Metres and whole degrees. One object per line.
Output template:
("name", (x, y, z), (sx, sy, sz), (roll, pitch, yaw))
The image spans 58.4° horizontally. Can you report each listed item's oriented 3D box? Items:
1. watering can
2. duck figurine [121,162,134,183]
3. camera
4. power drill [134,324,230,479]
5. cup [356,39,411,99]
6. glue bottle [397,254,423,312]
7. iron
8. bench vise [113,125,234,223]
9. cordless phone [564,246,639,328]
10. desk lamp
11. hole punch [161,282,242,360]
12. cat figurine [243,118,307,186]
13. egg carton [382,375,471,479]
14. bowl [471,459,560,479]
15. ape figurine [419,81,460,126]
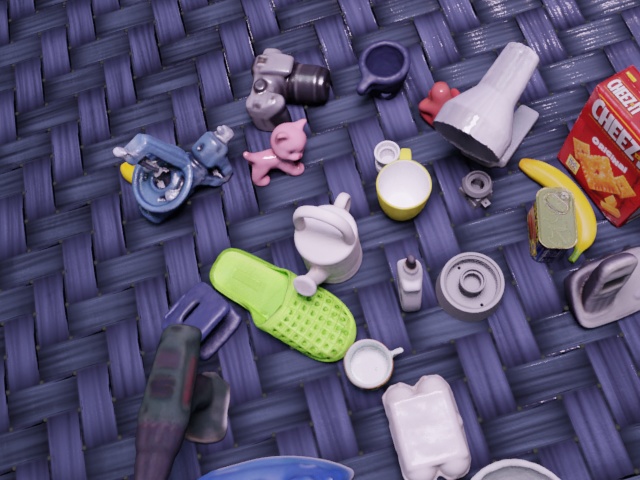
("watering can", (0.010, 0.004, 0.896), (0.101, 0.194, 0.173), (-3, 70, 7))
("duck figurine", (-0.322, -0.149, 1.052), (0.104, 0.086, 0.077), (-20, 69, 0))
("camera", (-0.056, -0.283, 1.056), (0.136, 0.101, 0.143), (8, 72, 10))
("power drill", (-0.196, 0.245, 0.830), (0.075, 0.208, 0.229), (-1, 70, 8))
("cup", (0.110, -0.290, 1.040), (0.091, 0.095, 0.118), (37, 79, 18))
("glue bottle", (0.137, 0.055, 0.872), (0.037, 0.173, 0.078), (-7, 70, 5))
("iron", (-0.080, 0.366, 0.807), (0.258, 0.141, 0.118), (-18, 69, 1))
("bench vise", (-0.251, -0.141, 0.968), (0.121, 0.220, 0.207), (30, 77, 17))
("cordless phone", (0.442, 0.053, 0.827), (0.147, 0.185, 0.094), (-24, 69, -1))
("desk lamp", (0.276, -0.203, 0.924), (0.117, 0.214, 0.203), (33, 78, 17))
("hole punch", (-0.201, 0.129, 0.934), (0.101, 0.091, 0.109), (37, 79, 18))
("cat figurine", (-0.074, -0.160, 1.006), (0.128, 0.118, 0.067), (-19, 69, 1))
("egg carton", (0.158, 0.280, 0.845), (0.107, 0.069, 0.150), (-16, 69, 2))
("bowl", (0.269, 0.390, 0.788), (0.167, 0.075, 0.167), (-2, 70, 7))
("ape figurine", (0.214, -0.245, 1.012), (0.077, 0.092, 0.076), (-4, 70, 7))
